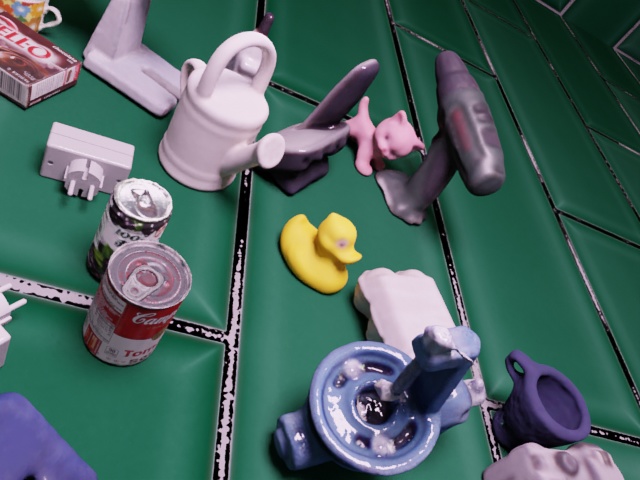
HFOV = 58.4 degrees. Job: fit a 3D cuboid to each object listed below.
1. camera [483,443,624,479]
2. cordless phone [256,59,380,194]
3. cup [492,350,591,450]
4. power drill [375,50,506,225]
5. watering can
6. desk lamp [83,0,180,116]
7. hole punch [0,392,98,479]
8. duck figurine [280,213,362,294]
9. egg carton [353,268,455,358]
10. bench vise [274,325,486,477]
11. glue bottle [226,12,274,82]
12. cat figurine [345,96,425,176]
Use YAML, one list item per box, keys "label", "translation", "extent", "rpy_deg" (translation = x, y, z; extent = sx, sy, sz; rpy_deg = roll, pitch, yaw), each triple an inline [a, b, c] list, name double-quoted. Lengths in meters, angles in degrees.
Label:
- label: "camera"
  translation: [0.267, 0.291, 0.598]
  extent: [0.143, 0.100, 0.136]
  rpy_deg: [16, 44, -25]
- label: "cordless phone"
  translation: [-0.002, -0.163, 0.762]
  extent: [0.094, 0.185, 0.148]
  rpy_deg: [41, 39, 4]
- label: "cup"
  translation: [0.240, 0.197, 0.672]
  extent: [0.092, 0.095, 0.117]
  rpy_deg: [-15, 63, -44]
- label: "power drill"
  translation: [0.174, -0.135, 0.850]
  extent: [0.076, 0.208, 0.229]
  rpy_deg: [4, 50, -34]
- label: "watering can"
  translation: [-0.105, -0.151, 0.666]
  extent: [0.173, 0.193, 0.101]
  rpy_deg: [39, 39, 1]
- label: "desk lamp"
  translation: [-0.223, -0.303, 0.708]
  extent: [0.203, 0.213, 0.118]
  rpy_deg: [34, 40, -4]
- label: "hole punch"
  translation: [-0.204, 0.169, 0.367]
  extent: [0.101, 0.091, 0.109]
  rpy_deg: [36, 39, -3]
- label: "duck figurine"
  translation: [0.006, 0.002, 0.688]
  extent: [0.104, 0.086, 0.078]
  rpy_deg: [49, 41, 13]
- label: "egg carton"
  translation: [0.103, 0.102, 0.680]
  extent: [0.107, 0.069, 0.150]
  rpy_deg: [5, 50, -34]
- label: "bench vise"
  translation: [0.083, 0.127, 0.521]
  extent: [0.208, 0.219, 0.121]
  rpy_deg: [-16, 63, -45]
- label: "glue bottle"
  translation: [-0.101, -0.223, 0.755]
  extent: [0.037, 0.173, 0.078]
  rpy_deg: [14, 45, -26]
- label: "cat figurine"
  translation: [0.096, -0.166, 0.892]
  extent: [0.067, 0.117, 0.127]
  rpy_deg: [-23, 68, -47]
